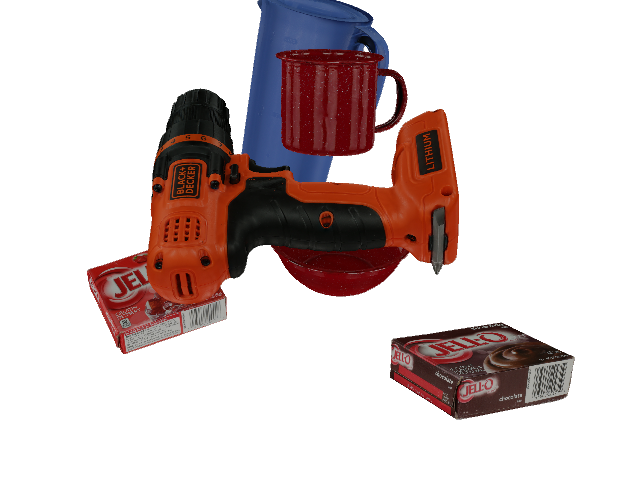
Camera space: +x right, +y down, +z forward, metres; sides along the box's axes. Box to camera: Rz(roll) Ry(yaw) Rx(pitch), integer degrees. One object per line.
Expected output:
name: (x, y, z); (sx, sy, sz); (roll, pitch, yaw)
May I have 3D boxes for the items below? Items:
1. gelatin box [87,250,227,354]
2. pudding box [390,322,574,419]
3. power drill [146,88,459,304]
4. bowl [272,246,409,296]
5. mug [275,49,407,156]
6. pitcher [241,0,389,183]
gelatin box: (-0.127, 0.041, 0.826); (0.089, 0.030, 0.073); (-18, 48, -20)
pudding box: (0.123, 0.098, 0.826); (0.113, 0.039, 0.090); (-3, 16, -30)
power drill: (-0.012, -0.038, 0.665); (0.187, 0.057, 0.184); (-5, 43, 2)
bowl: (0.021, 0.015, 1.187); (0.162, 0.055, 0.162); (2, 31, -1)
mug: (0.019, -0.120, 0.924); (0.117, 0.081, 0.093); (-3, 17, -16)
pitcher: (-0.018, -0.167, 1.282); (0.145, 0.243, 0.149); (7, 23, -14)
